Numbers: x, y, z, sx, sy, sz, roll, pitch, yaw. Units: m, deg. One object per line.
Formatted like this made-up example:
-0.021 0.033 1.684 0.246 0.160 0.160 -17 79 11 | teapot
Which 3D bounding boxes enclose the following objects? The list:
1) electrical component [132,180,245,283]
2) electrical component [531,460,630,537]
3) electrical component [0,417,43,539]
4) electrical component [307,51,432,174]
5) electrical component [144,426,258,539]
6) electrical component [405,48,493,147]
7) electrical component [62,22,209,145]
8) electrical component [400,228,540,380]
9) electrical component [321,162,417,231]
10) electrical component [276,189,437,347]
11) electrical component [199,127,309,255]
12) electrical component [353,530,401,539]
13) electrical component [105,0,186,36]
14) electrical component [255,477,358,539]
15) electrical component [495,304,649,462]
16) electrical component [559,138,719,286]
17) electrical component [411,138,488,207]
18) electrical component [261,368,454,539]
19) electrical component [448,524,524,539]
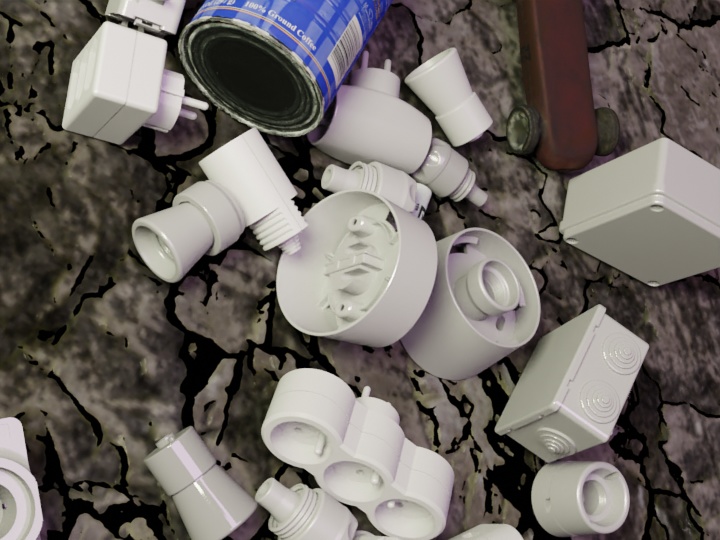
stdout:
-0.105 -0.025 0.660 0.055 0.045 0.045 -37 99 -33 | electrical component
0.160 0.164 0.774 0.055 0.047 0.055 8 75 -30 | electrical component
-0.241 0.131 0.530 0.150 0.062 0.089 -7 82 -32 | electrical component
0.008 -0.114 0.751 0.077 0.043 0.079 15 71 -28 | electrical component
-0.096 0.125 0.633 0.044 0.044 0.065 -37 94 -32 | electrical component
0.068 -0.124 0.792 0.044 0.044 0.065 -43 106 -31 | electrical component
-0.131 -0.106 0.651 0.077 0.066 0.047 14 72 -28 | electrical component
0.078 0.022 0.763 0.099 0.064 0.099 19 56 -32 | electrical component
0.004 -0.054 0.734 0.062 0.043 0.043 19 69 -25 | electrical component
0.000 0.000 0.689 0.064 0.099 0.099 21 68 -32 | electrical component
-0.064 -0.046 0.691 0.043 0.043 0.081 -37 99 -32 | electrical component
0.006 0.184 0.677 0.040 0.046 0.040 8 75 -30 | electrical component
-0.129 -0.180 0.669 0.042 0.081 0.063 17 93 -27 | electrical component
-0.036 0.152 0.661 0.062 0.043 0.043 41 61 -16 | electrical component
0.150 0.083 0.758 0.048 0.099 0.099 35 62 -5 | electrical component
0.231 -0.042 0.830 0.109 0.109 0.056 25 64 -24 | electrical component
0.067 -0.067 0.780 0.061 0.035 0.035 34 63 -23 | electrical component
0.004 0.107 0.692 0.138 0.052 0.073 39 39 -18 | electrical component
0.082 0.223 0.709 0.059 0.054 0.095 -16 87 -33 | electrical component
